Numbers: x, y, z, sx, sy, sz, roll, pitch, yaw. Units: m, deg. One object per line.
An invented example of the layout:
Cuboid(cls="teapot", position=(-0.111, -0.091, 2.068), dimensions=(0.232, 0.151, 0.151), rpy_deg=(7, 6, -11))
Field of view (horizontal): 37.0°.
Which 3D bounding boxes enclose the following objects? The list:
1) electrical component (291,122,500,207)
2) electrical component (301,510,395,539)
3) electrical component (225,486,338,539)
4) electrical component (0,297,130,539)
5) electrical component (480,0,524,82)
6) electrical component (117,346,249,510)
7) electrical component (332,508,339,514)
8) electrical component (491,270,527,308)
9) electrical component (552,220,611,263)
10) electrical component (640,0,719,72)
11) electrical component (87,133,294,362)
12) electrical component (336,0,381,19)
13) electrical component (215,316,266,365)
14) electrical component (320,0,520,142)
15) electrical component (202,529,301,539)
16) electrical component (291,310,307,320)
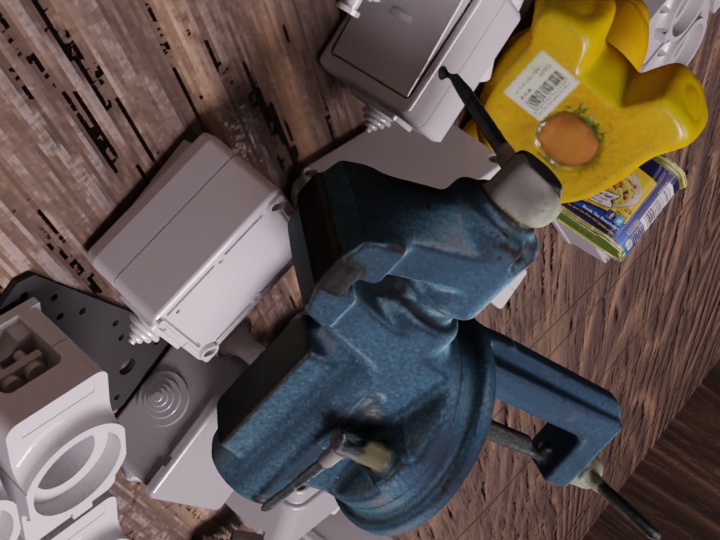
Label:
Cuboid(cls="electrical component", position=(0.021, -0.039, 0.620), dimensions=(0.113, 0.078, 0.057), rpy_deg=(-36, 153, -36))
Cuboid(cls="electrical component", position=(-0.016, 0.249, 0.891), dimensions=(0.056, 0.109, 0.108), rpy_deg=(-40, 152, -36))
Cuboid(cls="electrical component", position=(-0.037, 0.120, 0.721), dimensions=(0.113, 0.078, 0.057), rpy_deg=(-30, 149, -44))
Cuboid(cls="electrical component", position=(-0.166, 0.116, 0.490), dimensions=(0.105, 0.060, 0.186), rpy_deg=(-35, 151, -34))
Cuboid(cls="electrical component", position=(0.063, -0.140, 0.605), dimensions=(0.045, 0.045, 0.055), rpy_deg=(-18, 137, -53))
Cuboid(cls="electrical component", position=(-0.089, 0.084, 0.613), dimensions=(0.099, 0.048, 0.100), rpy_deg=(-53, 156, -3))
Cuboid(cls="electrical component", position=(-0.006, 0.161, 0.833), dimensions=(0.065, 0.077, 0.047), rpy_deg=(-51, 156, -8))
Cuboid(cls="electrical component", position=(0.104, -0.020, 0.836), dimensions=(0.075, 0.047, 0.083), rpy_deg=(-55, 156, 1))
Cuboid(cls="electrical component", position=(0.224, -0.074, 0.978), dimensions=(0.108, 0.056, 0.109), rpy_deg=(-56, 156, 0))
Cuboid(cls="electrical component", position=(0.251, -0.230, 0.816), dimensions=(0.186, 0.060, 0.105), rpy_deg=(-50, 156, -10))
Cuboid(cls="electrical component", position=(-0.079, -0.007, 0.502), dimensions=(0.096, 0.061, 0.061), rpy_deg=(-47, 156, -7))
Cuboid(cls="electrical component", position=(0.013, -0.154, 0.500), dimensions=(0.078, 0.040, 0.040), rpy_deg=(-59, 156, 11))
Cuboid(cls="electrical component", position=(-0.073, 0.029, 0.555), dimensions=(0.035, 0.061, 0.035), rpy_deg=(-42, 153, -27))
Cuboid(cls="electrical component", position=(0.026, -0.114, 0.550), dimensions=(0.096, 0.062, 0.061), rpy_deg=(-57, 156, 5))
Cuboid(cls="electrical component", position=(-0.084, 0.206, 0.759), dimensions=(0.043, 0.081, 0.043), rpy_deg=(-169, -90, -82))
Cuboid(cls="electrical component", position=(-0.008, 0.068, 0.685), dimensions=(0.099, 0.099, 0.064), rpy_deg=(-26, 137, -48))
